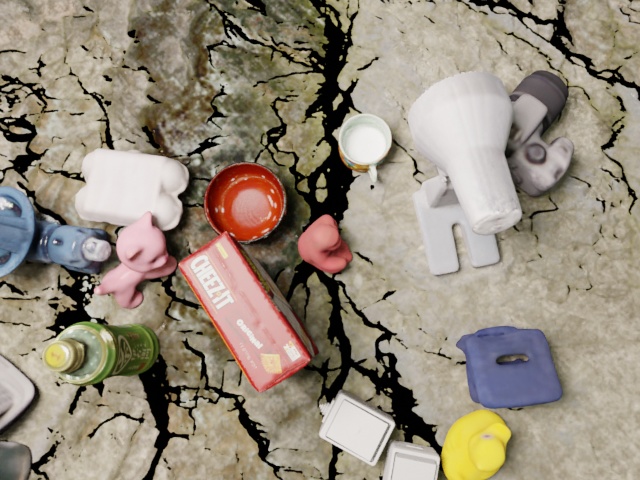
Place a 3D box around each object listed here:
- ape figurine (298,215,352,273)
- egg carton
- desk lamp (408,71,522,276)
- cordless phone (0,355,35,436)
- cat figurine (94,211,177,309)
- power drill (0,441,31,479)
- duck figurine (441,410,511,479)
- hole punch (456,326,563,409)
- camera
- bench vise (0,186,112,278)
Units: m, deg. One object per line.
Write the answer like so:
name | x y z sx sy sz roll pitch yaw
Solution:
ape figurine | 0.007 0.003 0.762 0.076 0.092 0.078 5 81 3
egg carton | -0.259 -0.070 0.793 0.150 0.069 0.107 7 82 3
desk lamp | 0.181 -0.073 0.706 0.118 0.213 0.203 -12 81 0
cordless phone | -0.460 0.189 0.702 0.147 0.185 0.094 33 84 7
cat figurine | -0.245 0.027 0.753 0.067 0.118 0.128 42 85 8
power drill | -0.441 0.293 0.674 0.229 0.208 0.076 8 82 3
duck figurine | 0.200 0.267 0.718 0.077 0.086 0.104 39 85 7
hole punch | 0.239 0.161 0.730 0.108 0.091 0.101 -7 81 1
camera | 0.287 -0.154 0.772 0.143 0.101 0.137 39 85 7
bench vise | -0.377 -0.018 0.713 0.207 0.220 0.121 -8 81 1
